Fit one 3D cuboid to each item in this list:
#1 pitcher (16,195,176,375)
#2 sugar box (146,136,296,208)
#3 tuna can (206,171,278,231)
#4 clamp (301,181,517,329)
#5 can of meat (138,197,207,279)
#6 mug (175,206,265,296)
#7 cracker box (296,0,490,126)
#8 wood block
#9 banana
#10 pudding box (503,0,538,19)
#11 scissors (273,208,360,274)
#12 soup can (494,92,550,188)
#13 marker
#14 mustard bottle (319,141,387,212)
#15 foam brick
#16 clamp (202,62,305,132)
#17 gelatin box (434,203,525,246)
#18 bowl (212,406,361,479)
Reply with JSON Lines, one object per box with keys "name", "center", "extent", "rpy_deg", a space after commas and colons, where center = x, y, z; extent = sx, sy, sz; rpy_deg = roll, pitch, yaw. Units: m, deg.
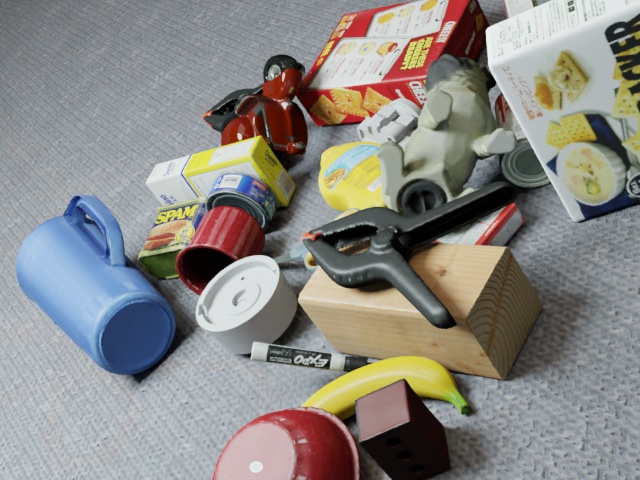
{"name": "pitcher", "center": [-0.273, 0.058, 1.313], "extent": [0.145, 0.149, 0.243], "rpy_deg": [-41, 38, -13]}
{"name": "sugar box", "center": [-0.129, -0.071, 1.377], "extent": [0.177, 0.093, 0.048], "rpy_deg": [-9, 41, 34]}
{"name": "tuna can", "center": [-0.098, -0.044, 1.324], "extent": [0.086, 0.086, 0.033], "rpy_deg": [-9, 44, 34]}
{"name": "clamp", "center": [0.076, 0.001, 1.003], "extent": [0.210, 0.036, 0.164], "rpy_deg": [10, 53, 43]}
{"name": "can of meat", "center": [-0.176, 0.000, 1.368], "extent": [0.102, 0.057, 0.084], "rpy_deg": [-11, 45, 34]}
{"name": "mug", "center": [-0.119, 0.021, 1.277], "extent": [0.117, 0.093, 0.081], "rpy_deg": [-57, 8, 45]}
{"name": "cracker box", "center": [0.095, -0.232, 1.390], "extent": [0.214, 0.072, 0.164], "rpy_deg": [0, 49, 40]}
{"name": "wood block", "center": [0.093, 0.061, 1.031], "extent": [0.207, 0.090, 0.090], "rpy_deg": [4, 50, 44]}
{"name": "banana", "center": [0.047, 0.150, 1.013], "extent": [0.198, 0.037, 0.069], "rpy_deg": [-18, 38, 25]}
{"name": "pudding box", "center": [0.248, -0.242, 1.249], "extent": [0.039, 0.090, 0.113], "rpy_deg": [-24, 37, 17]}
{"name": "scissors", "center": [-0.008, 0.001, 1.204], "extent": [0.096, 0.016, 0.202], "rpy_deg": [-51, 19, -11]}
{"name": "soup can", "center": [0.223, -0.113, 1.140], "extent": [0.069, 0.068, 0.102], "rpy_deg": [-20, 38, 23]}
{"name": "marker", "center": [-0.008, 0.119, 1.063], "extent": [0.121, 0.020, 0.020], "rpy_deg": [8, 44, 2]}
{"name": "mustard bottle", "center": [0.052, -0.069, 1.246], "extent": [0.096, 0.058, 0.192], "rpy_deg": [-40, 35, -8]}
{"name": "foam brick", "center": [0.072, 0.170, 0.933], "extent": [0.053, 0.078, 0.051], "rpy_deg": [-27, 36, 17]}
{"name": "clamp", "center": [-0.095, -0.201, 1.547], "extent": [0.172, 0.039, 0.120], "rpy_deg": [-3, 45, 39]}
{"name": "gelatin box", "center": [0.157, -0.012, 1.113], "extent": [0.073, 0.030, 0.089], "rpy_deg": [-48, 35, -15]}
{"name": "bowl", "center": [-0.044, 0.217, 0.970], "extent": [0.162, 0.055, 0.162], "rpy_deg": [-21, 50, 26]}
